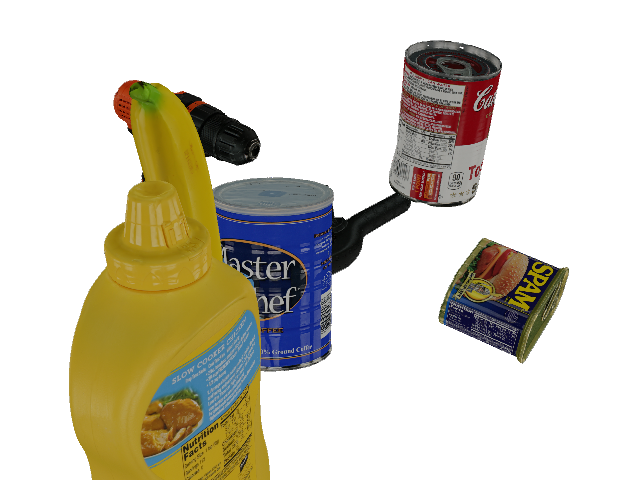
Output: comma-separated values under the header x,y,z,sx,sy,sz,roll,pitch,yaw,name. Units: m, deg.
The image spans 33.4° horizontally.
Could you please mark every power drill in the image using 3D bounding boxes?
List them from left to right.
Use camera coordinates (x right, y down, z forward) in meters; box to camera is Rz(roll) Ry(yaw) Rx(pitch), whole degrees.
x,y,z,sx,sy,sz,roll,pitch,yaw,name
-0.139,-0.062,1.117,0.185,0.188,0.057,26,36,31,power drill

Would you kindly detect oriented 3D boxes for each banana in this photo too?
x,y,z,sx,sy,sz,roll,pitch,yaw,name
-0.086,-0.015,0.638,0.037,0.198,0.069,-1,32,15,banana

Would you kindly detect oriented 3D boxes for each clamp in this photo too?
x,y,z,sx,sy,sz,roll,pitch,yaw,name
0.029,-0.010,1.204,0.120,0.039,0.171,-5,37,27,clamp

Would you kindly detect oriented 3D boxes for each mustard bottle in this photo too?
x,y,z,sx,sy,sz,roll,pitch,yaw,name
-0.062,0.064,0.446,0.058,0.192,0.096,18,35,28,mustard bottle

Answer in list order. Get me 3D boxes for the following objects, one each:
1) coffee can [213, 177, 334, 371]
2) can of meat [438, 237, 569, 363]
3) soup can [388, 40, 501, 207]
x,y,z,sx,sy,sz,roll,pitch,yaw,name
-0.040,0.026,0.904,0.103,0.140,0.103,0,17,0,coffee can
0.166,0.051,0.967,0.084,0.057,0.102,23,44,20,can of meat
0.087,-0.083,0.766,0.068,0.102,0.068,5,30,-3,soup can
